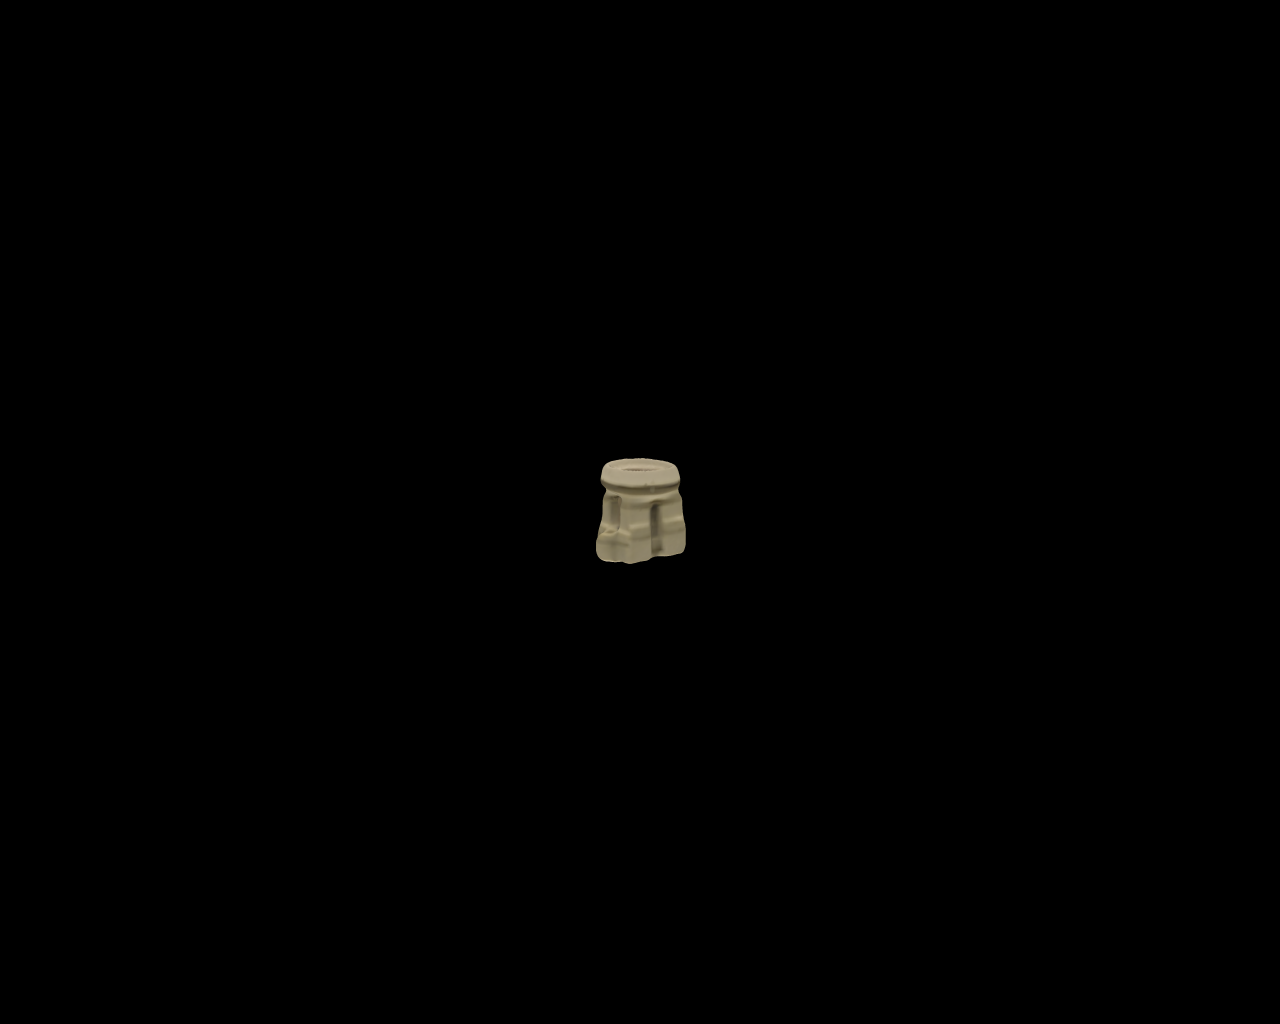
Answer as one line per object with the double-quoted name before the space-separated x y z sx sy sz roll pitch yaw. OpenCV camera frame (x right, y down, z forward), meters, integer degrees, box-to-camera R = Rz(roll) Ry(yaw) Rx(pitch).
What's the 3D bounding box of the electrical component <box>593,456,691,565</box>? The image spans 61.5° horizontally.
"electrical component" 0.001 -0.003 0.650 0.066 0.055 0.048 -10 18 -33
